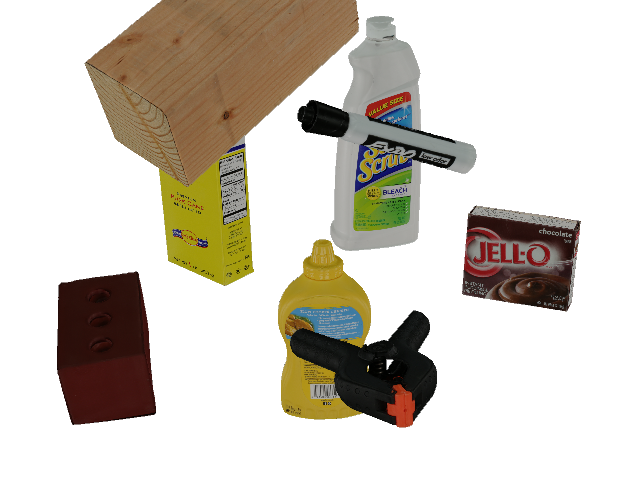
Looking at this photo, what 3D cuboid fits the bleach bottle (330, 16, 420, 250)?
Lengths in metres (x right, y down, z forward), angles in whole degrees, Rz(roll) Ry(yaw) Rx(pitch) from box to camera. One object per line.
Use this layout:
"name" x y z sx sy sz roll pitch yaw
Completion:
"bleach bottle" 0.059 -0.117 1.165 0.102 0.251 0.068 -6 25 -9

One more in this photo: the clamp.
"clamp" 0.036 0.099 0.849 0.120 0.039 0.171 -11 15 2

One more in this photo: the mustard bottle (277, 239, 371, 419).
"mustard bottle" 0.004 0.090 1.103 0.096 0.192 0.058 -1 23 1

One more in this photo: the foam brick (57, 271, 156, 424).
"foam brick" -0.133 0.066 0.660 0.053 0.051 0.078 -8 40 -8

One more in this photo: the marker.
"marker" 0.040 -0.061 0.633 0.120 0.020 0.020 12 -6 -30

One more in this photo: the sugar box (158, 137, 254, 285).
"sugar box" -0.113 -0.053 1.026 0.093 0.176 0.048 19 34 41

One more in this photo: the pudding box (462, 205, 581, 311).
"pudding box" 0.205 0.017 1.095 0.114 0.090 0.039 8 23 17

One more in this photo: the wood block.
"wood block" -0.071 -0.154 0.845 0.090 0.205 0.091 33 -25 27
